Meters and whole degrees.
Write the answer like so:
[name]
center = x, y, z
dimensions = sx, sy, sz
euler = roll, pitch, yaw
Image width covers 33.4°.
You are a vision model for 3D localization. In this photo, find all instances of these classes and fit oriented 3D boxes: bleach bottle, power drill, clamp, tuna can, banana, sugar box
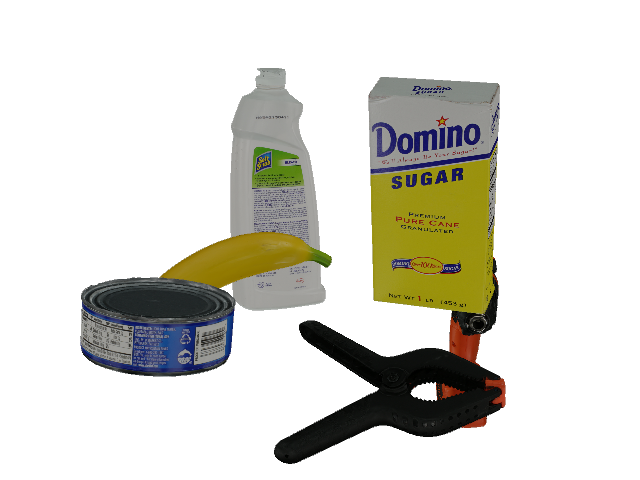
[bleach bottle]
center = -0.045, -0.056, 1.131
dimensions = 0.102, 0.251, 0.068
euler = -5, 15, -23
[power drill]
center = 0.162, 0.107, 1.162
dimensions = 0.057, 0.188, 0.184
euler = 5, 25, 4
[clamp]
center = 0.061, 0.145, 0.978
dimensions = 0.210, 0.036, 0.164
euler = 5, 44, 15
[tuna can]
center = -0.091, 0.047, 0.600
dimensions = 0.086, 0.034, 0.086
euler = 5, 12, -1
[banana]
center = -0.091, 0.036, 0.913
dimensions = 0.198, 0.069, 0.037
euler = -22, 32, 11
[sugar box]
center = 0.086, -0.033, 0.812
dimensions = 0.093, 0.176, 0.048
euler = 5, 31, 17
